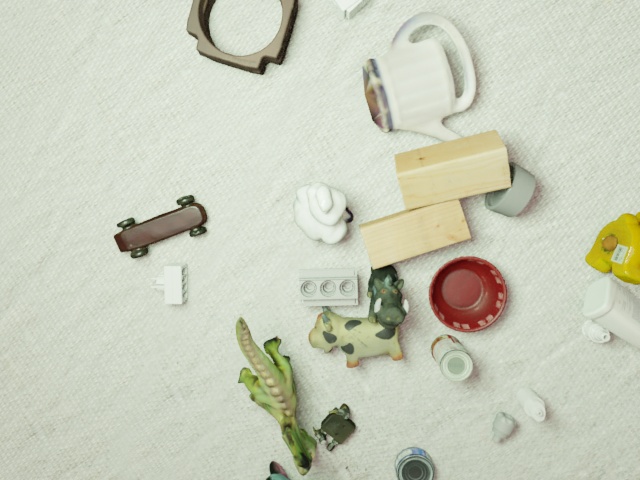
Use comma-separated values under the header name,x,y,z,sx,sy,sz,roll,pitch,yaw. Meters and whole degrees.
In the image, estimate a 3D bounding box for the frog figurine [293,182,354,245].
name,x,y,z,sx,sy,sz,roll,pitch,yaw
frog figurine,0.003,-0.052,1.042,0.122,0.160,0.137,-27,94,6

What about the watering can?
name,x,y,z,sx,sy,sz,roll,pitch,yaw
watering can,0.213,-0.276,1.049,0.224,0.105,0.344,-16,103,5

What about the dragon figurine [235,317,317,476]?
name,x,y,z,sx,sy,sz,roll,pitch,yaw
dragon figurine,-0.070,0.332,1.010,0.123,0.401,0.247,-30,54,-9
